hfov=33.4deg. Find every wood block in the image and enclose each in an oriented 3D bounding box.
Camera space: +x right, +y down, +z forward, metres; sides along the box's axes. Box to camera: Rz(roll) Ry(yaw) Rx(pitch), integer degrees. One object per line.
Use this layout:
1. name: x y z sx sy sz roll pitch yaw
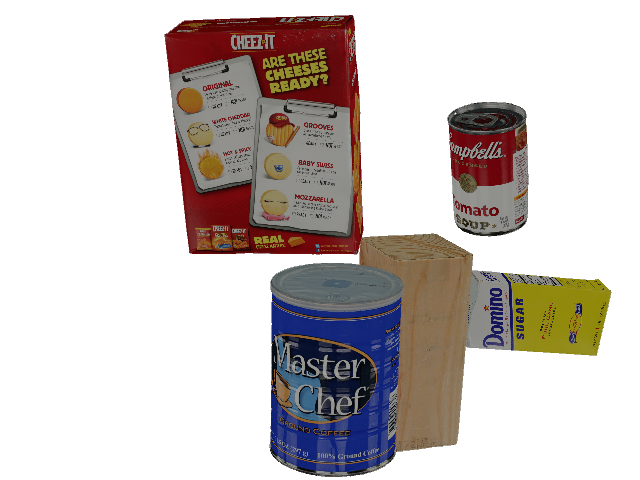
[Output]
1. wood block: 0.093 0.105 1.113 0.090 0.206 0.091 -3 16 -20

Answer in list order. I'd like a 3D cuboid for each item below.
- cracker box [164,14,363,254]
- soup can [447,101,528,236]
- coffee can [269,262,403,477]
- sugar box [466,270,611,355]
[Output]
1. cracker box: -0.046 -0.095 0.986 0.164 0.214 0.072 0 23 8
2. soup can: 0.149 -0.064 0.946 0.068 0.102 0.068 -6 28 3
3. coffee can: 0.011 0.098 0.838 0.103 0.140 0.103 1 15 0
4. sugar box: 0.267 0.092 1.339 0.176 0.093 0.048 3 19 -12
